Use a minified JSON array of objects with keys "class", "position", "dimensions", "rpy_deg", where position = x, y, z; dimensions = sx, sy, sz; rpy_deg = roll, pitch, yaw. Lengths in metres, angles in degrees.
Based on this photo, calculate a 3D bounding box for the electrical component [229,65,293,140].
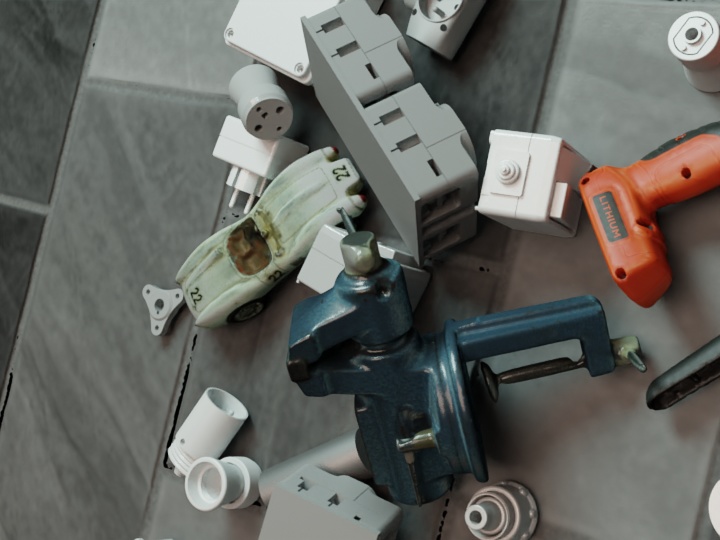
[{"class":"electrical component","position":[-0.084,-0.142,0.914],"dimensions":[0.045,0.045,0.055],"rpy_deg":[-46,41,18]}]

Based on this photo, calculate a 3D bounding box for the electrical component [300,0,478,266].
[{"class":"electrical component","position":[0.027,-0.112,0.840],"dimensions":[0.060,0.105,0.186],"rpy_deg":[-27,65,-8]}]

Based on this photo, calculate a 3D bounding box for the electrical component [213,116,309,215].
[{"class":"electrical component","position":[-0.095,-0.088,0.956],"dimensions":[0.066,0.047,0.076],"rpy_deg":[24,95,32]}]

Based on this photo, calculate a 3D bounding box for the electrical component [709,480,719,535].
[{"class":"electrical component","position":[0.269,0.187,0.668],"dimensions":[0.052,0.074,0.138],"rpy_deg":[-39,64,21]}]

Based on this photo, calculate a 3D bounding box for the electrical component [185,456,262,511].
[{"class":"electrical component","position":[-0.115,0.182,0.919],"dimensions":[0.045,0.055,0.045],"rpy_deg":[-6,79,31]}]

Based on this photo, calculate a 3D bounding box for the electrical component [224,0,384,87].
[{"class":"electrical component","position":[-0.049,-0.224,0.944],"dimensions":[0.109,0.056,0.108],"rpy_deg":[32,99,32]}]

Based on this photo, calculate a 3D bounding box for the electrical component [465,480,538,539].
[{"class":"electrical component","position":[0.098,0.178,0.783],"dimensions":[0.048,0.062,0.048],"rpy_deg":[-6,79,31]}]

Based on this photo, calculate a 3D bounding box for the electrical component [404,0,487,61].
[{"class":"electrical component","position":[0.063,-0.223,0.882],"dimensions":[0.079,0.044,0.077],"rpy_deg":[36,102,31]}]

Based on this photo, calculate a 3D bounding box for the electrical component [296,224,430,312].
[{"class":"electrical component","position":[0.000,0.000,0.874],"dimensions":[0.096,0.062,0.061],"rpy_deg":[30,98,32]}]

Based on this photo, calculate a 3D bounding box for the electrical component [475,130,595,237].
[{"class":"electrical component","position":[0.129,-0.062,0.783],"dimensions":[0.061,0.096,0.061],"rpy_deg":[11,88,28]}]

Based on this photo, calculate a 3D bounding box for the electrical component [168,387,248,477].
[{"class":"electrical component","position":[-0.139,0.148,0.947],"dimensions":[0.043,0.043,0.081],"rpy_deg":[42,104,30]}]

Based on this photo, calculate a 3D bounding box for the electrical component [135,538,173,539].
[{"class":"electrical component","position":[-0.180,0.296,0.945],"dimensions":[0.100,0.048,0.099],"rpy_deg":[44,105,29]}]

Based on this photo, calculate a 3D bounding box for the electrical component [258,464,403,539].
[{"class":"electrical component","position":[-0.034,0.239,0.835],"dimensions":[0.089,0.062,0.150],"rpy_deg":[22,107,19]}]

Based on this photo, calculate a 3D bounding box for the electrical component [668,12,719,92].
[{"class":"electrical component","position":[0.239,-0.154,0.748],"dimensions":[0.044,0.065,0.044],"rpy_deg":[-6,79,31]}]
